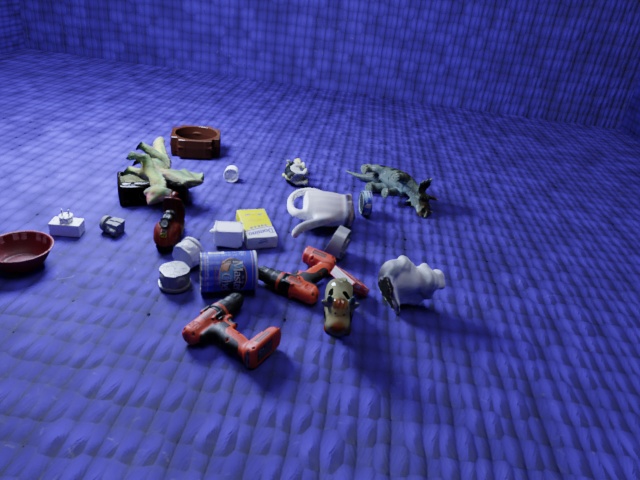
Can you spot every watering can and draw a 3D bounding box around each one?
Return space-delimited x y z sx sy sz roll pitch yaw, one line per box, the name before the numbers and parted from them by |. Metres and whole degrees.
watering can | 0.005 -0.083 1.649 0.224 0.102 0.355 5 28 -5

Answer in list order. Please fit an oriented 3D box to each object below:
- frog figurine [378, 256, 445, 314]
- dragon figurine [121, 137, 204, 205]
frog figurine | 0.234 0.102 1.328 0.160 0.137 0.122 -24 7 -15
dragon figurine | -0.500 -0.233 1.703 0.242 0.120 0.419 25 31 -6
